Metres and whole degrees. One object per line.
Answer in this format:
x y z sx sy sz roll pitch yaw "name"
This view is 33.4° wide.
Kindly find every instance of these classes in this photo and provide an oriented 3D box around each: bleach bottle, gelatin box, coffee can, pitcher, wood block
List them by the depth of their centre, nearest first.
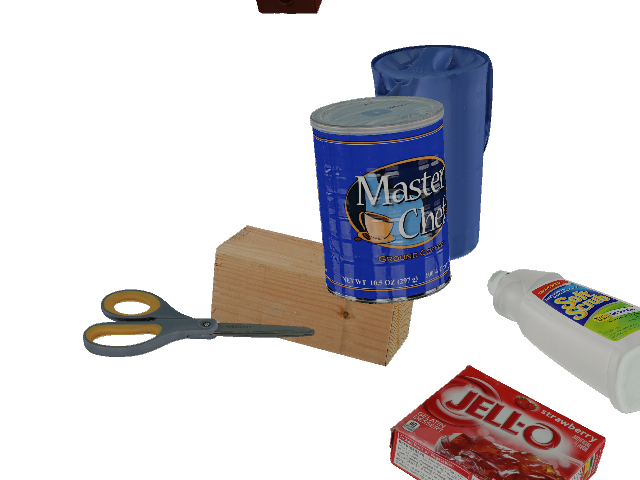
0.093 0.110 0.565 0.089 0.030 0.073 28 39 32 "gelatin box"
0.049 -0.034 0.839 0.103 0.140 0.103 -5 19 1 "coffee can"
0.243 0.082 1.045 0.102 0.068 0.251 -16 22 -24 "bleach bottle"
-0.008 0.059 1.178 0.206 0.091 0.090 14 22 17 "wood block"
0.140 -0.106 1.265 0.149 0.243 0.145 -4 25 1 "pitcher"

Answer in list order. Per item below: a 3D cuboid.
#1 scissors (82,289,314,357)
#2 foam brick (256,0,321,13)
-0.114 0.069 0.969 0.201 0.016 0.096 -7 34 -13 "scissors"
-0.028 -0.231 0.876 0.053 0.051 0.078 3 -38 13 "foam brick"
